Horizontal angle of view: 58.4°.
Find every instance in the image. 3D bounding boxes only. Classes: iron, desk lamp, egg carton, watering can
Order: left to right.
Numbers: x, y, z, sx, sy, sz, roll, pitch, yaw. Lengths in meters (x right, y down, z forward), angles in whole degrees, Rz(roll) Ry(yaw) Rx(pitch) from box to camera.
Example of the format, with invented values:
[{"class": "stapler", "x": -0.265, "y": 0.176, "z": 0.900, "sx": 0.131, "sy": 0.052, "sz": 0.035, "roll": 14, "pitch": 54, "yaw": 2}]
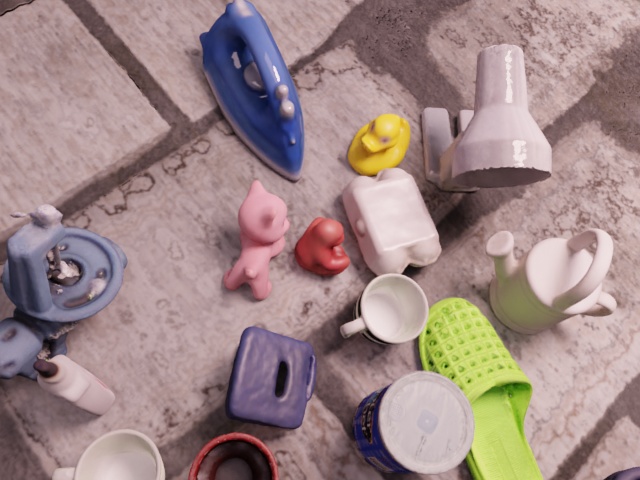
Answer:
[{"class": "iron", "x": -0.076, "y": -0.219, "z": 0.788, "sx": 0.119, "sy": 0.141, "sz": 0.258, "roll": -22, "pitch": 74, "yaw": -17}, {"class": "egg carton", "x": 0.095, "y": -0.025, "z": 0.779, "sx": 0.107, "sy": 0.069, "sz": 0.150, "roll": -17, "pitch": 72, "yaw": -15}, {"class": "desk lamp", "x": 0.215, "y": -0.141, "z": 0.767, "sx": 0.118, "sy": 0.213, "sz": 0.203, "roll": 2, "pitch": 68, "yaw": -8}, {"class": "watering can", "x": 0.289, "y": 0.048, "z": 0.716, "sx": 0.173, "sy": 0.194, "sz": 0.101, "roll": 6, "pitch": 68, "yaw": -7}]

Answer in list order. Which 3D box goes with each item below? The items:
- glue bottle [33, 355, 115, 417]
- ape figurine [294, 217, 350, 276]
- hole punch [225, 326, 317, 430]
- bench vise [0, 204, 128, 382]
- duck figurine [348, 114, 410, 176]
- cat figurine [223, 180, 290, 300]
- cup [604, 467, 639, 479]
[{"class": "glue bottle", "x": -0.264, "y": 0.146, "z": 0.596, "sx": 0.078, "sy": 0.173, "sz": 0.037, "roll": 32, "pitch": 67, "yaw": 4}, {"class": "ape figurine", "x": 0.007, "y": 0.003, "z": 0.742, "sx": 0.076, "sy": 0.092, "sz": 0.078, "roll": -5, "pitch": 69, "yaw": -11}, {"class": "hole punch", "x": -0.055, "y": 0.161, "z": 0.670, "sx": 0.101, "sy": 0.091, "sz": 0.109, "roll": 10, "pitch": 67, "yaw": -5}, {"class": "bench vise", "x": -0.286, "y": 0.063, "z": 0.600, "sx": 0.121, "sy": 0.219, "sz": 0.207, "roll": 16, "pitch": 67, "yaw": -3}, {"class": "duck figurine", "x": 0.092, "y": -0.149, "z": 0.819, "sx": 0.105, "sy": 0.086, "sz": 0.077, "roll": -38, "pitch": 79, "yaw": -20}, {"class": "cat figurine", "x": -0.076, "y": -0.003, "z": 0.716, "sx": 0.067, "sy": 0.117, "sz": 0.128, "roll": 14, "pitch": 67, "yaw": -3}, {"class": "cup", "x": 0.347, "y": 0.318, "z": 0.673, "sx": 0.118, "sy": 0.095, "sz": 0.091, "roll": -3, "pitch": 69, "yaw": -11}]
